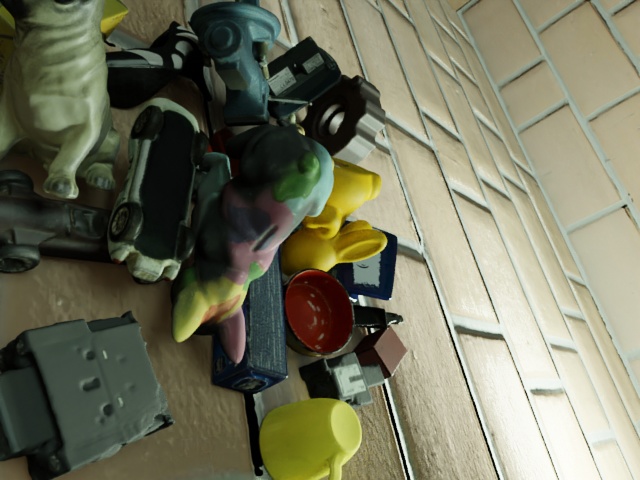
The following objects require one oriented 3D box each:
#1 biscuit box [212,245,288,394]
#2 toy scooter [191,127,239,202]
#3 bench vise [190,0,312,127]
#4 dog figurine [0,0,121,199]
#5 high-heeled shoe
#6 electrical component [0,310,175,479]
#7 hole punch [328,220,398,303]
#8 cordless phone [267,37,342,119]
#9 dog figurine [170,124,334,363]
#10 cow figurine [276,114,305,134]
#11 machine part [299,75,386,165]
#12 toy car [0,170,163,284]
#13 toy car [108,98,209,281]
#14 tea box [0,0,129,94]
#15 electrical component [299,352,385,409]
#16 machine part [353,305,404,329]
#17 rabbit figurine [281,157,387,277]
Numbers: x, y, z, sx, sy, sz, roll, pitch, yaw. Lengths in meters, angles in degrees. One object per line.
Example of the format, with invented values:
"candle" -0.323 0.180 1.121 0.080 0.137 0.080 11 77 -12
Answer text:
"biscuit box" -0.085 0.075 0.638 0.062 0.059 0.203 30 41 -40
"toy scooter" -0.147 -0.102 0.688 0.183 0.075 0.135 22 48 -47
"bench vise" -0.106 -0.290 0.759 0.223 0.129 0.240 15 73 -73
"dog figurine" -0.224 -0.150 0.486 0.121 0.190 0.172 17 11 -17
"high-heeled shoe" -0.232 -0.247 0.693 0.248 0.086 0.145 -10 68 -61
"electrical component" -0.200 0.126 0.439 0.134 0.058 0.115 -9 69 -57
"hole punch" 0.053 0.033 0.812 0.115 0.092 0.142 25 68 -41
"cordless phone" -0.053 -0.273 0.953 0.088 0.146 0.184 54 -8 -13
"dog figurine" -0.079 0.009 0.555 0.108 0.192 0.219 31 56 -39
"cow figurine" -0.062 -0.145 0.816 0.068 0.098 0.167 55 36 -18
"machine part" 0.033 -0.200 0.935 0.056 0.179 0.179 23 46 -39
"toy car" -0.225 -0.009 0.525 0.202 0.053 0.089 13 50 -48
"toy car" -0.162 -0.054 0.541 0.073 0.056 0.202 27 54 -41
"tea box" -0.292 -0.219 0.565 0.068 0.098 0.170 47 35 -17
"electrical component" 0.034 0.189 0.716 0.119 0.048 0.075 1 63 -54
"machine part" 0.051 0.113 0.792 0.139 0.084 0.039 8 90 -41
"rabbit figurine" 0.005 -0.025 0.733 0.162 0.173 0.122 16 12 -19
